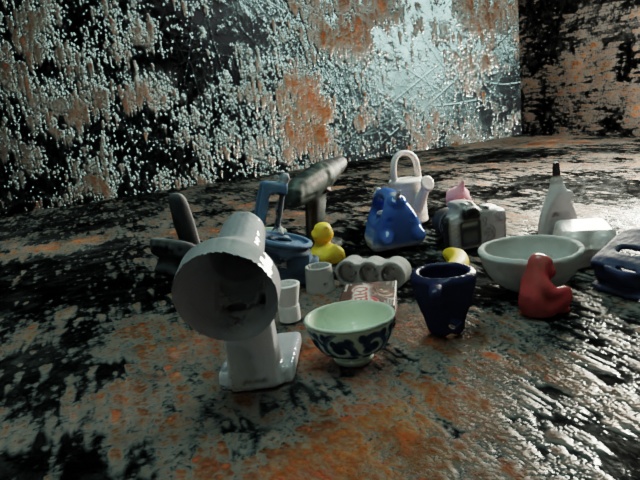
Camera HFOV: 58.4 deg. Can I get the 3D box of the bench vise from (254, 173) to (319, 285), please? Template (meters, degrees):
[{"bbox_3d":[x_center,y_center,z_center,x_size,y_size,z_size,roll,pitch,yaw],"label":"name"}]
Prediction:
[{"bbox_3d":[-0.109,-0.010,1.086,0.208,0.220,0.121,-12,15,-22],"label":"bench vise"}]

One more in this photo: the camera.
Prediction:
[{"bbox_3d":[0.321,-0.045,1.280,0.143,0.101,0.136,-11,14,-16],"label":"camera"}]

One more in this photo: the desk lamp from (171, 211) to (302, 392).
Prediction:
[{"bbox_3d":[-0.096,0.079,0.719,0.118,0.214,0.203,-6,14,4],"label":"desk lamp"}]

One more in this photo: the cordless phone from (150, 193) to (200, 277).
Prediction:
[{"bbox_3d":[-0.325,-0.017,1.295,0.147,0.185,0.094,4,17,37],"label":"cordless phone"}]

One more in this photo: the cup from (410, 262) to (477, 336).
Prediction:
[{"bbox_3d":[0.172,0.090,0.799,0.091,0.095,0.118,-1,14,21],"label":"cup"}]

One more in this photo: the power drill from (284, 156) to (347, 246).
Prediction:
[{"bbox_3d":[0.001,-0.082,1.359,0.075,0.208,0.230,3,17,35],"label":"power drill"}]

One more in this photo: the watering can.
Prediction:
[{"bbox_3d":[0.238,-0.143,1.527,0.172,0.194,0.101,5,18,40],"label":"watering can"}]

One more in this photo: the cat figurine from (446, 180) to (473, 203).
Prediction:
[{"bbox_3d":[0.345,-0.086,1.406,0.067,0.118,0.128,-5,14,7],"label":"cat figurine"}]

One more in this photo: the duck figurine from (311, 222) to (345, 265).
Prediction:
[{"bbox_3d":[0.012,0.004,1.256,0.078,0.086,0.104,-13,15,-26],"label":"duck figurine"}]

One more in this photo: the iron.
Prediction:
[{"bbox_3d":[0.155,-0.062,1.344,0.119,0.141,0.258,-9,14,-10],"label":"iron"}]

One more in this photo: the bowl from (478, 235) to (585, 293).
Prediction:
[{"bbox_3d":[0.347,0.046,0.946,0.167,0.075,0.167,-6,13,2],"label":"bowl"}]

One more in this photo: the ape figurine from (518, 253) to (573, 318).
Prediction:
[{"bbox_3d":[0.325,0.064,0.841,0.076,0.092,0.077,-10,14,-15],"label":"ape figurine"}]

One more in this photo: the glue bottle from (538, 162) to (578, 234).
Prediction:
[{"bbox_3d":[0.481,-0.072,1.159,0.078,0.173,0.037,-6,14,1],"label":"glue bottle"}]

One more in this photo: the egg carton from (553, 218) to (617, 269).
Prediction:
[{"bbox_3d":[0.489,0.004,1.063,0.107,0.069,0.150,-3,14,15],"label":"egg carton"}]

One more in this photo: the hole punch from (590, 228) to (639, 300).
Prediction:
[{"bbox_3d":[0.488,0.035,0.887,0.101,0.091,0.108,-12,15,-23],"label":"hole punch"}]
